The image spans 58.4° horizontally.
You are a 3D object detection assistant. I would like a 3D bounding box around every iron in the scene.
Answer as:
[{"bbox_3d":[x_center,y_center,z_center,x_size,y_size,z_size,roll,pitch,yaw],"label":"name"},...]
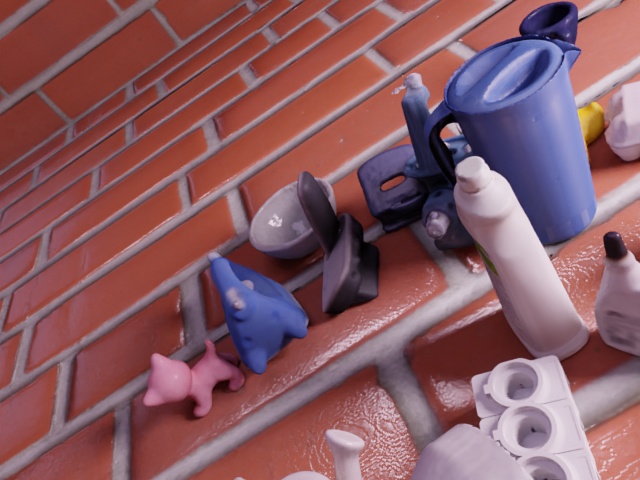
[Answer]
[{"bbox_3d":[-0.123,0.082,0.881,0.119,0.142,0.257,-40,36,-4],"label":"iron"}]

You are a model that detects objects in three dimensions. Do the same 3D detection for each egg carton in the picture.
[{"bbox_3d":[0.448,-0.162,0.736,0.150,0.070,0.107,-10,44,32],"label":"egg carton"}]

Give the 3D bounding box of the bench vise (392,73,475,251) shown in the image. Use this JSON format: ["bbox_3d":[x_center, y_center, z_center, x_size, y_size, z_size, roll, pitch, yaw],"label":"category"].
[{"bbox_3d":[0.170,-0.108,0.779,0.121,0.220,0.207,-25,38,16],"label":"bench vise"}]

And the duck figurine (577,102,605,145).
[{"bbox_3d":[0.348,-0.176,0.821,0.104,0.086,0.077,-23,38,19],"label":"duck figurine"}]

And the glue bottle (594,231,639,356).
[{"bbox_3d":[0.293,0.051,0.541,0.077,0.174,0.037,17,61,48],"label":"glue bottle"}]

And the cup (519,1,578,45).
[{"bbox_3d":[0.390,-0.324,0.941,0.091,0.095,0.117,-28,37,13],"label":"cup"}]

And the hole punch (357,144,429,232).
[{"bbox_3d":[0.123,-0.083,0.901,0.108,0.091,0.101,-26,37,15],"label":"hole punch"}]

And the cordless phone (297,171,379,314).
[{"bbox_3d":[0.008,0.003,0.822,0.094,0.186,0.147,-23,38,19],"label":"cordless phone"}]

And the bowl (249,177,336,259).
[{"bbox_3d":[-0.035,-0.024,0.981,0.167,0.075,0.167,-22,38,19],"label":"bowl"}]

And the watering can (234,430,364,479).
[{"bbox_3d":[-0.013,0.266,0.541,0.100,0.195,0.173,-11,43,31],"label":"watering can"}]

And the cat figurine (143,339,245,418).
[{"bbox_3d":[-0.192,0.197,0.831,0.128,0.118,0.067,-40,36,-4],"label":"cat figurine"}]

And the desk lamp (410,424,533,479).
[{"bbox_3d":[0.095,0.268,0.432,0.203,0.214,0.117,-43,36,-9],"label":"desk lamp"}]
